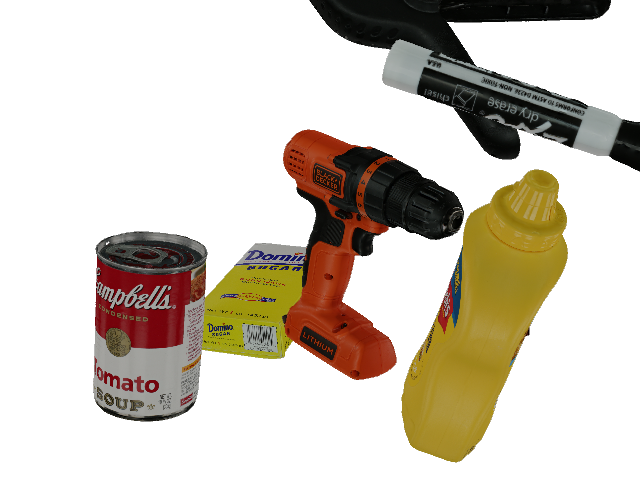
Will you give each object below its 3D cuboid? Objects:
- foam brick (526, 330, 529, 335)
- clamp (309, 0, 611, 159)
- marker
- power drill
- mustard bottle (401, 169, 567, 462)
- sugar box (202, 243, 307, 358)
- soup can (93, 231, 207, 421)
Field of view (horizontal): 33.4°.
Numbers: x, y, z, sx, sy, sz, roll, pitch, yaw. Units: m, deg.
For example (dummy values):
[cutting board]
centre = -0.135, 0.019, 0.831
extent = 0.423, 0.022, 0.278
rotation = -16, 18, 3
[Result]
[foam brick]
centre = 0.174, 0.056, 1.062
extent = 0.051, 0.078, 0.053
rotation = -11, 19, -36
[clamp]
centre = 0.067, -0.140, 0.681
extent = 0.210, 0.164, 0.036
rotation = 22, -35, 9
[marker]
centre = 0.083, -0.050, 0.412
extent = 0.121, 0.020, 0.020
rotation = 21, 5, 13
[power drill]
centre = 0.035, 0.016, 0.881
extent = 0.057, 0.188, 0.185
rotation = -13, 29, -39
[mustard bottle]
centre = 0.097, 0.036, 0.611
extent = 0.058, 0.192, 0.096
rotation = 20, 44, 5
[sugar box]
centre = -0.054, 0.056, 1.076
extent = 0.093, 0.048, 0.176
rotation = 6, 27, 16
[soup can]
centre = -0.108, 0.053, 0.669
extent = 0.068, 0.102, 0.068
rotation = 5, 19, -2
